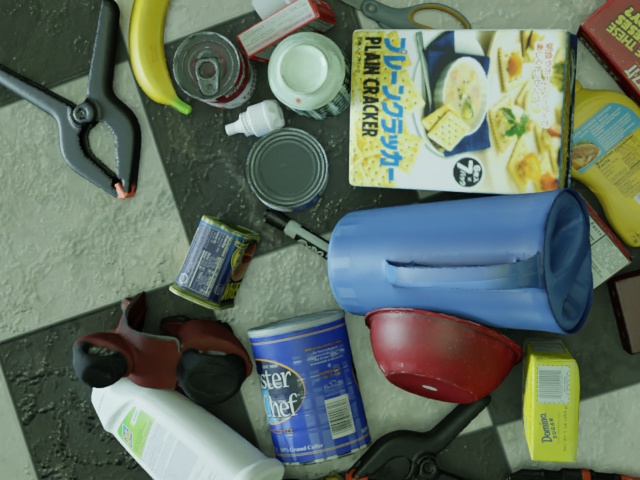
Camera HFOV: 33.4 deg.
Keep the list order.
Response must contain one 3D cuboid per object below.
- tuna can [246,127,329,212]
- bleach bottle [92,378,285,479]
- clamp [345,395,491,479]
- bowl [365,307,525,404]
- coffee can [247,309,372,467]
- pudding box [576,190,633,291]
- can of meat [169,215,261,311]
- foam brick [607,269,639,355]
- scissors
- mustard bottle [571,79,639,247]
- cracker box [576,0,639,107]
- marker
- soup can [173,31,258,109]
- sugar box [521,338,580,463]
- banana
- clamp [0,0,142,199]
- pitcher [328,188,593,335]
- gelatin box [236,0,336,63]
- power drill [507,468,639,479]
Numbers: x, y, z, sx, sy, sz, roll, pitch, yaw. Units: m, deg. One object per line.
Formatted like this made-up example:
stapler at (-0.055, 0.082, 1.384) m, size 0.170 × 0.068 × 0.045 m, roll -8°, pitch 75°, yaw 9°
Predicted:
tuna can at (-0.033, -0.073, 1.123) m, size 0.086 × 0.034 × 0.086 m, roll -1°, pitch 82°, yaw 4°
bleach bottle at (-0.155, 0.199, 1.110) m, size 0.251 × 0.067 × 0.103 m, roll 37°, pitch 116°, yaw 26°
clamp at (0.111, 0.219, 1.096) m, size 0.171 × 0.039 × 0.120 m, roll -1°, pitch 84°, yaw -15°
bowl at (0.115, 0.120, 1.046) m, size 0.162 × 0.162 × 0.055 m, roll 14°, pitch 71°, yaw 7°
coffee can at (-0.010, 0.150, 1.097) m, size 0.103 × 0.102 × 0.140 m, roll -12°, pitch 90°, yaw 8°
pudding box at (0.244, 0.019, 1.081) m, size 0.114 × 0.039 × 0.090 m, roll -40°, pitch 85°, yaw 19°
can of meat at (-0.106, 0.023, 1.109) m, size 0.057 × 0.102 × 0.084 m, roll 23°, pitch 92°, yaw 8°
foam brick at (0.325, 0.070, 1.074) m, size 0.051 × 0.053 × 0.078 m, roll -14°, pitch 89°, yaw 8°
scissors at (0.057, -0.222, 1.123) m, size 0.202 × 0.016 × 0.096 m, roll 13°, pitch 93°, yaw 8°
mustard bottle at (0.289, -0.092, 1.072) m, size 0.096 × 0.058 × 0.191 m, roll -40°, pitch 86°, yaw 7°
cracker box at (0.388, -0.216, 1.050) m, size 0.214 × 0.072 × 0.164 m, roll -40°, pitch 85°, yaw 8°
marker at (-0.008, 0.001, 1.135) m, size 0.121 × 0.020 × 0.020 m, roll 32°, pitch 95°, yaw 6°
soup can at (-0.106, -0.173, 1.103) m, size 0.068 × 0.102 × 0.068 m, roll 0°, pitch 91°, yaw 8°
sugar box at (0.219, 0.150, 1.029) m, size 0.048 × 0.176 × 0.093 m, roll 2°, pitch 91°, yaw 6°
banana at (-0.171, -0.232, 1.146) m, size 0.069 × 0.037 × 0.198 m, roll 0°, pitch 92°, yaw -6°
clamp at (-0.245, -0.146, 1.153) m, size 0.165 × 0.036 × 0.210 m, roll -32°, pitch 88°, yaw 14°
pitcher at (0.127, 0.022, 1.019) m, size 0.243 × 0.149 × 0.145 m, roll -2°, pitch 52°, yaw 33°
gelatin box at (-0.033, -0.218, 1.101) m, size 0.089 × 0.073 × 0.030 m, roll -28°, pitch 87°, yaw 16°
power drill at (0.275, 0.327, 1.084) m, size 0.184 × 0.057 × 0.188 m, roll 5°, pitch 92°, yaw 7°
